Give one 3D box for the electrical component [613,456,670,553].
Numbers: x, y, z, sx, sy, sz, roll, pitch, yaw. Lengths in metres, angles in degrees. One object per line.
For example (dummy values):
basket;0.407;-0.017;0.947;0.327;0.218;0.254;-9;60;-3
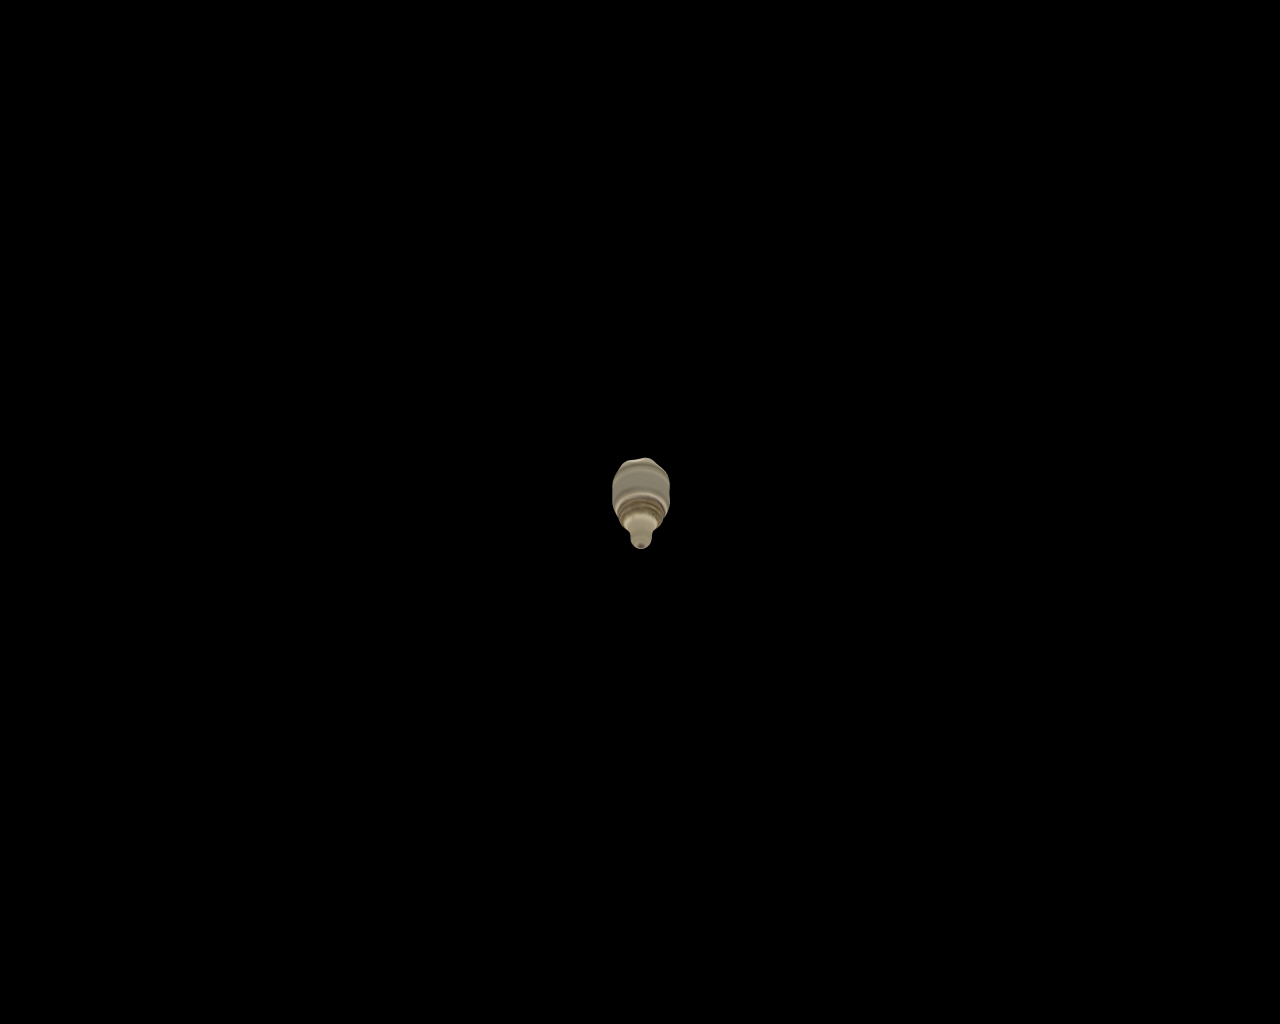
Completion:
electrical component;0.001;-0.003;0.650;0.035;0.061;0.035;0;-41;0
